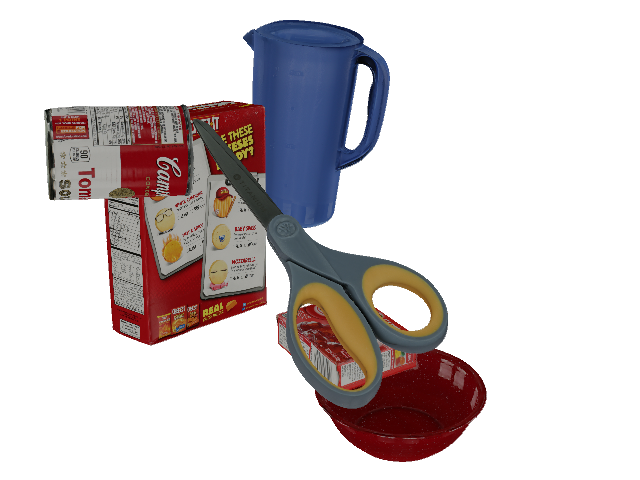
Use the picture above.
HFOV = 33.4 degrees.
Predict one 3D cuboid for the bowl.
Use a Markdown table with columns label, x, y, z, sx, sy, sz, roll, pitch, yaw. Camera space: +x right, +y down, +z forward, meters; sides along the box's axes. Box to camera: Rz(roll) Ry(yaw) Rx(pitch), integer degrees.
| label | x | y | z | sx | sy | sz | roll | pitch | yaw |
| --- | --- | --- | --- | --- | --- | --- | --- | --- | --- |
| bowl | 0.076 | 0.161 | 1.017 | 0.162 | 0.055 | 0.162 | -1 | 26 | 0 |

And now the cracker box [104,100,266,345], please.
| label | x | y | z | sx | sy | sz | roll | pitch | yaw |
| --- | --- | --- | --- | --- | --- | --- | --- | --- | --- |
| cracker box | -0.132 | -0.022 | 1.061 | 0.072 | 0.214 | 0.163 | 13 | 21 | 40 |

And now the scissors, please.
| label | x | y | z | sx | sy | sz | roll | pitch | yaw |
| --- | --- | --- | --- | --- | --- | --- | --- | --- | --- |
| scissors | 0.001 | -0.002 | 0.589 | 0.096 | 0.202 | 0.016 | -13 | -32 | -15 |

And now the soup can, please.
| label | x | y | z | sx | sy | sz | roll | pitch | yaw |
| --- | --- | --- | --- | --- | --- | --- | --- | --- | --- |
| soup can | -0.148 | -0.064 | 0.779 | 0.102 | 0.068 | 0.069 | -3 | 1 | -15 |

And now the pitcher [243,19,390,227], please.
| label | x | y | z | sx | sy | sz | roll | pitch | yaw |
| --- | --- | --- | --- | --- | --- | --- | --- | --- | --- |
| pitcher | -0.015 | -0.141 | 1.312 | 0.144 | 0.243 | 0.149 | -6 | 26 | -24 |

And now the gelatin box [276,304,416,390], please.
| label | x | y | z | sx | sy | sz | roll | pitch | yaw |
| --- | --- | --- | --- | --- | --- | --- | --- | --- | --- |
| gelatin box | 0.019 | 0.075 | 0.810 | 0.073 | 0.030 | 0.089 | -14 | 29 | -28 |
